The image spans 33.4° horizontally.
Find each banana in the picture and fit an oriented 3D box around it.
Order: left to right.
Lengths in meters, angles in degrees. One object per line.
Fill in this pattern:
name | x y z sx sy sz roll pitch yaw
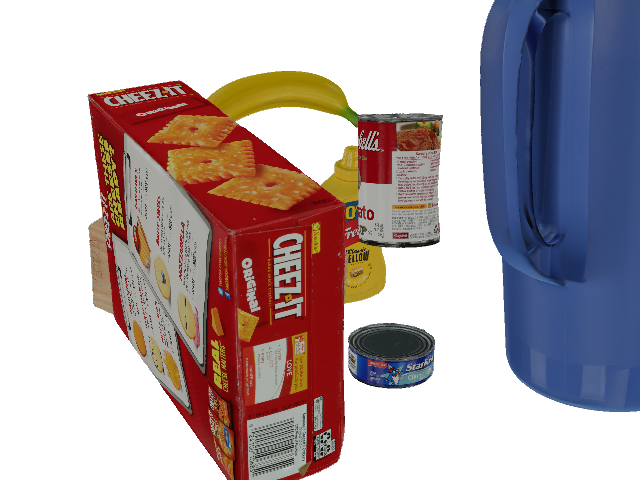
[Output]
banana | -0.048 -0.145 1.101 0.197 0.037 0.070 -8 48 -29

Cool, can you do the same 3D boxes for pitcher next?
pitcher | 0.145 -0.035 0.548 0.149 0.243 0.145 -3 21 -1

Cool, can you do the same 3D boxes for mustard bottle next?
mustard bottle | 0.034 -0.021 1.267 0.096 0.192 0.058 -9 29 -20

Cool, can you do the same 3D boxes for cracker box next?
cracker box | -0.063 0.017 0.620 0.072 0.164 0.214 -14 30 -24

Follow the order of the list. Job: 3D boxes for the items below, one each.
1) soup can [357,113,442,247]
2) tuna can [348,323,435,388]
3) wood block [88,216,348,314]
soup can | 0.064 -0.050 0.856 0.068 0.102 0.068 0 10 0
tuna can | 0.070 0.113 1.054 0.086 0.034 0.086 0 19 0
wood block | -0.089 0.035 0.921 0.206 0.090 0.090 19 34 24
